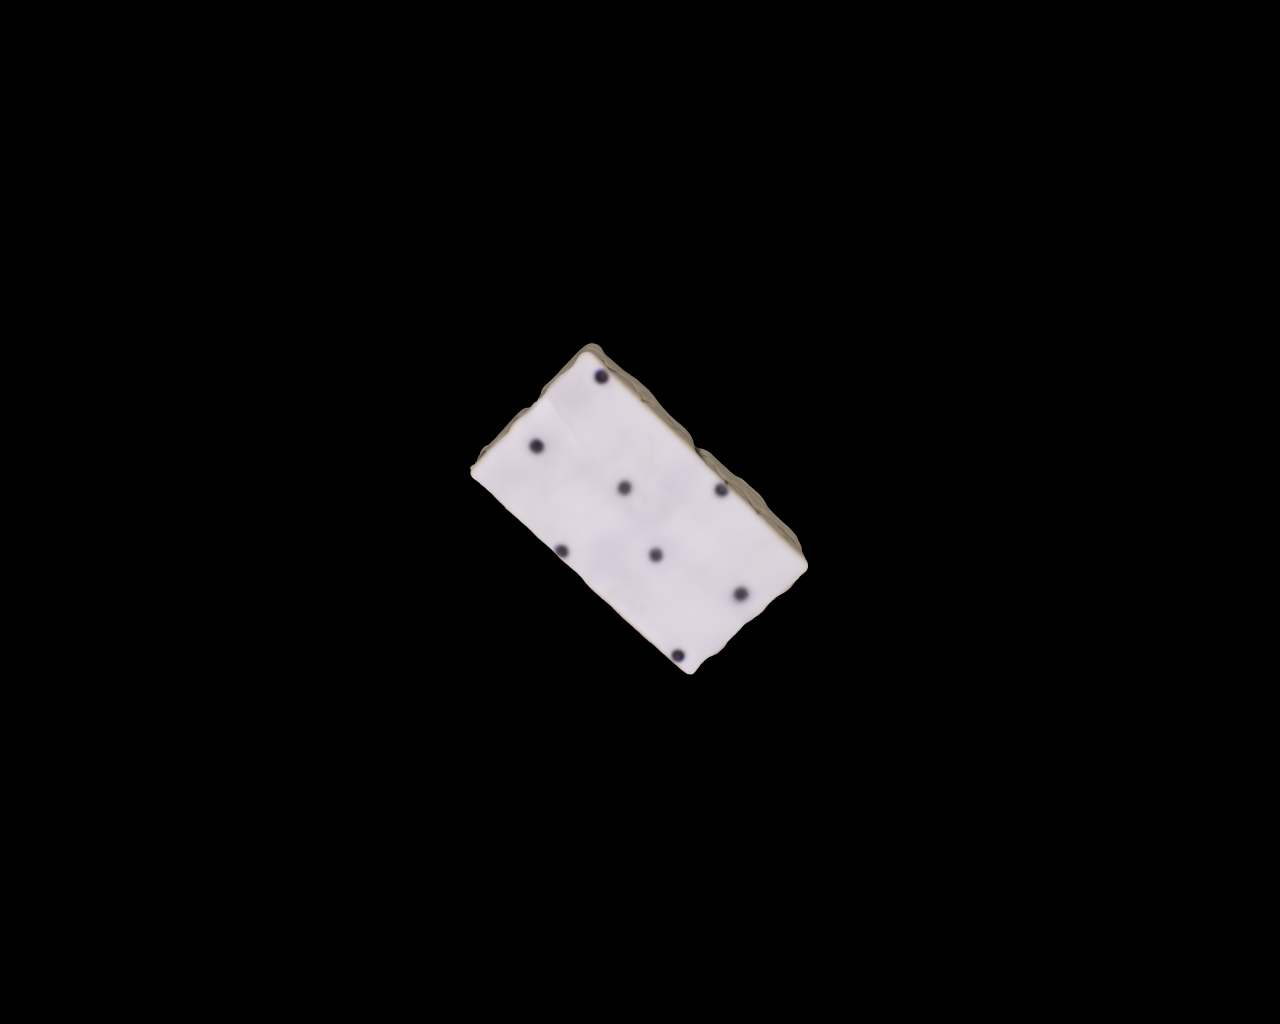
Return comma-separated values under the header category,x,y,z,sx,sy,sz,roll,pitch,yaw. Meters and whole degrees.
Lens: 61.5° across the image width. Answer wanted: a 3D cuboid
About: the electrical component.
category,x,y,z,sx,sy,sz,roll,pitch,yaw
electrical component,0.001,-0.003,0.650,0.186,0.105,0.060,43,12,-11
